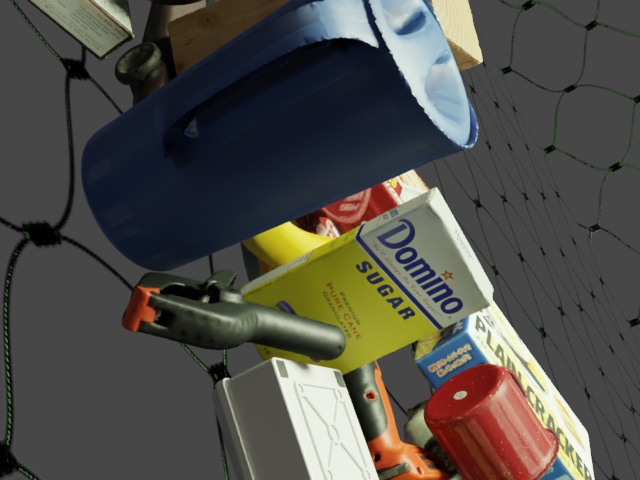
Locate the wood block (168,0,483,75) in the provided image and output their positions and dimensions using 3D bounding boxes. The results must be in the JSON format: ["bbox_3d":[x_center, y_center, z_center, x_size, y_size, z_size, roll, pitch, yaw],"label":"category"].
[{"bbox_3d":[0.002,-0.146,0.790,0.090,0.206,0.090,12,63,-62],"label":"wood block"}]

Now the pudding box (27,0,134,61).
[{"bbox_3d":[-0.188,-0.198,0.779,0.113,0.039,0.090,37,31,-47],"label":"pudding box"}]

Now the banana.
[{"bbox_3d":[-0.025,-0.010,0.833,0.037,0.069,0.197,45,-4,38],"label":"banana"}]

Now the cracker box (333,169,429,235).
[{"bbox_3d":[0.068,-0.034,1.109,0.164,0.072,0.213,55,14,5],"label":"cracker box"}]

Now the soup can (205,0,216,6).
[{"bbox_3d":[-0.117,-0.281,1.020,0.102,0.069,0.068,44,27,-42],"label":"soup can"}]

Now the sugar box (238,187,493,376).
[{"bbox_3d":[0.031,0.042,0.801,0.093,0.176,0.048,59,20,-10],"label":"sugar box"}]

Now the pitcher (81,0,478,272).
[{"bbox_3d":[-0.037,-0.073,0.674,0.149,0.243,0.145,51,28,-28],"label":"pitcher"}]

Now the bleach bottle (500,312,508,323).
[{"bbox_3d":[0.200,0.139,1.277,0.102,0.068,0.250,57,18,-14],"label":"bleach bottle"}]

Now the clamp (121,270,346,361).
[{"bbox_3d":[-0.073,0.044,0.714,0.171,0.120,0.039,15,94,-49],"label":"clamp"}]

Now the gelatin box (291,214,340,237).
[{"bbox_3d":[-0.006,0.001,0.982,0.073,0.030,0.089,61,19,-5],"label":"gelatin box"}]

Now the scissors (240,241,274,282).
[{"bbox_3d":[-0.053,-0.046,0.889,0.096,0.016,0.202,16,63,-68],"label":"scissors"}]

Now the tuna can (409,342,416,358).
[{"bbox_3d":[0.139,0.101,1.134,0.086,0.086,0.033,59,18,-10],"label":"tuna can"}]

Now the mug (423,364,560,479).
[{"bbox_3d":[0.146,0.152,0.902,0.081,0.093,0.117,56,44,-14],"label":"mug"}]

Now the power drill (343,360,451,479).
[{"bbox_3d":[0.047,0.127,0.917,0.184,0.057,0.188,20,44,-63],"label":"power drill"}]

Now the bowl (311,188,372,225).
[{"bbox_3d":[-0.014,-0.086,0.941,0.162,0.055,0.162,37,47,-52],"label":"bowl"}]
